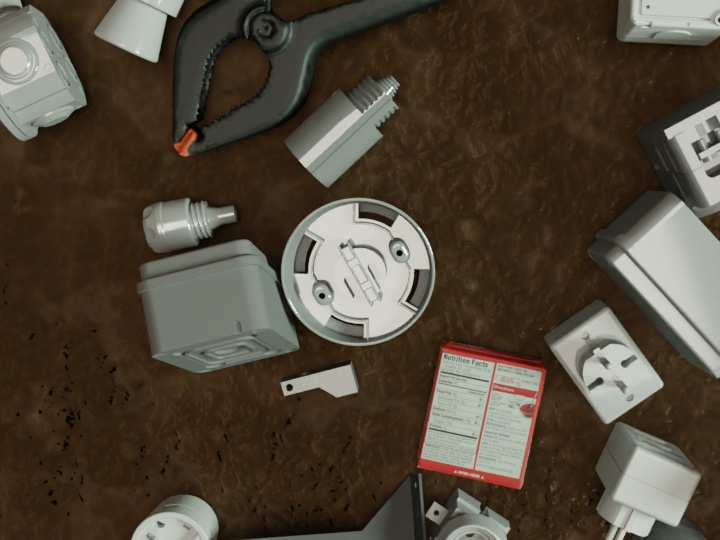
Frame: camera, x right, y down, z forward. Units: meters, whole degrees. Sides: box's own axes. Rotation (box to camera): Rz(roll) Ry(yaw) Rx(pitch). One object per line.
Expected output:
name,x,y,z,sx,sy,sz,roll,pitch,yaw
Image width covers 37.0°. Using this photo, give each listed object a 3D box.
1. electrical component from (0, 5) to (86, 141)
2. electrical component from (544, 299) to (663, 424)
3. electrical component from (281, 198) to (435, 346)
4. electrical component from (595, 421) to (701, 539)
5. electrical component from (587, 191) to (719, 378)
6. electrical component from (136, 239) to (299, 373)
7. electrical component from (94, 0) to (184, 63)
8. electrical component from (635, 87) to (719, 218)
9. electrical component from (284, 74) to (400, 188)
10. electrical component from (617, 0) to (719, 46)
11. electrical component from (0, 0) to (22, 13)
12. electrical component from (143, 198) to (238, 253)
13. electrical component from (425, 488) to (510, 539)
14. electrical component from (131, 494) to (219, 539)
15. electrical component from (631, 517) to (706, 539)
electrical component,-0.219,-0.129,0.701,0.051,0.080,0.080,-25,95,0
electrical component,0.162,0.063,0.705,0.047,0.076,0.065,-36,94,7
electrical component,0.000,0.000,0.712,0.099,0.064,0.099,0,97,3
electrical component,0.183,0.152,0.720,0.047,0.065,0.076,23,98,0
electrical component,0.208,0.008,0.695,0.057,0.078,0.113,-43,93,4
electrical component,-0.089,0.025,0.693,0.078,0.113,0.057,-14,77,5
electrical component,-0.144,-0.171,0.709,0.045,0.045,0.055,26,97,0
electrical component,0.262,-0.095,0.673,0.150,0.089,0.061,-28,95,6
electrical component,-0.006,-0.098,0.711,0.081,0.043,0.043,-43,93,7
electrical component,0.200,-0.194,0.682,0.062,0.061,0.096,4,89,3
electrical component,-0.277,-0.193,0.713,0.079,0.044,0.077,-25,95,6
electrical component,-0.114,-0.033,0.729,0.061,0.035,0.035,-11,96,2
electrical component,0.075,0.184,0.735,0.066,0.055,0.048,33,98,-1
electrical component,-0.127,0.188,0.750,0.055,0.047,0.055,0,97,3
electrical component,0.216,0.202,0.734,0.055,0.047,0.055,0,97,3
